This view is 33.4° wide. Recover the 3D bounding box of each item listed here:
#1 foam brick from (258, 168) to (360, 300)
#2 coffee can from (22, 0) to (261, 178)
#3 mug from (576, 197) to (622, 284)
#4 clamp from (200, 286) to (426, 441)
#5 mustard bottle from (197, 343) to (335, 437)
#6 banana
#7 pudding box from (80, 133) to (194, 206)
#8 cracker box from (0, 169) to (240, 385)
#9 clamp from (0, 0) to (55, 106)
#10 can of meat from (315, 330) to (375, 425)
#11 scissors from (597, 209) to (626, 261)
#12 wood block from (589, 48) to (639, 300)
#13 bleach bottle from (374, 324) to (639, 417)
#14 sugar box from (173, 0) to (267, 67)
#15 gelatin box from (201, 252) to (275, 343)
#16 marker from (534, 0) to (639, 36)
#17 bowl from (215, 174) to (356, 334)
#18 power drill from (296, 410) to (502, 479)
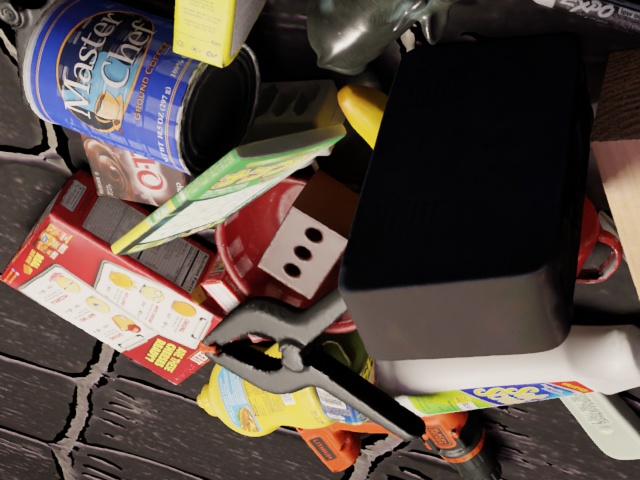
[{"bbox_3d":[-0.004,-0.004,0.825,0.053,0.051,0.078,33,133,2],"label":"foam brick"},{"bbox_3d":[-0.129,-0.114,0.779,0.140,0.102,0.103,21,145,22],"label":"coffee can"},{"bbox_3d":[0.173,0.006,0.814,0.117,0.093,0.082,12,138,-4],"label":"mug"},{"bbox_3d":[-0.013,0.083,0.909,0.210,0.036,0.164,7,119,28],"label":"clamp"},{"bbox_3d":[-0.062,0.157,1.121,0.192,0.058,0.096,-18,92,41],"label":"mustard bottle"},{"bbox_3d":[0.065,-0.046,0.816,0.037,0.069,0.198,2,129,33],"label":"banana"},{"bbox_3d":[-0.153,-0.080,0.908,0.090,0.039,0.113,11,142,13],"label":"pudding box"},{"bbox_3d":[-0.185,0.040,1.048,0.213,0.072,0.164,33,143,-15],"label":"cracker box"},{"bbox_3d":[-0.228,-0.174,0.831,0.172,0.039,0.120,-21,126,42],"label":"clamp"},{"bbox_3d":[0.029,0.111,1.001,0.057,0.102,0.084,9,143,19],"label":"can of meat"},{"bbox_3d":[0.270,0.066,0.856,0.201,0.016,0.096,32,101,-15],"label":"scissors"},{"bbox_3d":[0.257,-0.026,0.726,0.090,0.090,0.206,-3,136,29],"label":"wood block"},{"bbox_3d":[0.180,0.107,0.926,0.251,0.068,0.102,-8,154,19],"label":"bleach bottle"},{"bbox_3d":[-0.055,-0.203,0.664,0.048,0.093,0.176,18,142,6],"label":"sugar box"},{"bbox_3d":[-0.061,0.039,0.980,0.030,0.073,0.089,-9,132,39],"label":"gelatin box"},{"bbox_3d":[0.168,-0.150,0.677,0.121,0.020,0.020,18,143,5],"label":"marker"},{"bbox_3d":[-0.006,0.001,0.905,0.162,0.055,0.162,15,130,18],"label":"bowl"},{"bbox_3d":[0.083,0.205,1.127,0.188,0.057,0.184,-11,128,32],"label":"power drill"}]
